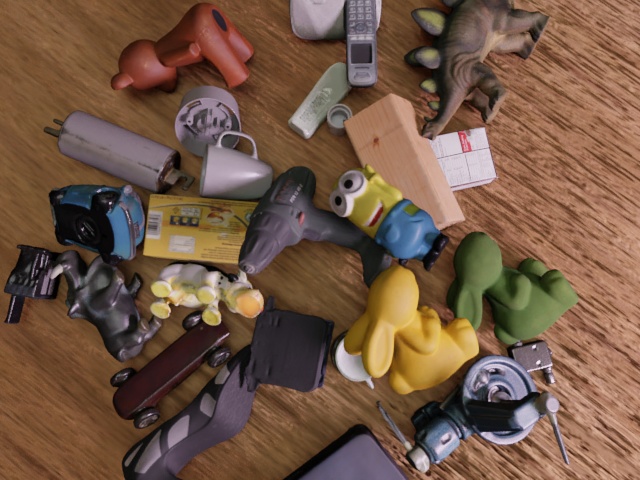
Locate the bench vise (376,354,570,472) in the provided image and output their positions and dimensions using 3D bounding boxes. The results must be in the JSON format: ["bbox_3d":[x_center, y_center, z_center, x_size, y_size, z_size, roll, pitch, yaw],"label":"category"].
[{"bbox_3d":[0.221,0.234,0.728,0.224,0.240,0.129,-20,80,-20],"label":"bench vise"}]

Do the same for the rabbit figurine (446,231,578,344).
[{"bbox_3d":[0.259,0.064,0.804,0.170,0.121,0.159,41,105,-10],"label":"rabbit figurine"}]

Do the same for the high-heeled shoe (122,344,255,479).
[{"bbox_3d":[-0.194,0.260,0.808,0.145,0.086,0.249,7,57,34],"label":"high-heeled shoe"}]

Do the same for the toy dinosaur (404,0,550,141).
[{"bbox_3d":[0.257,-0.350,0.862,0.199,0.105,0.471,29,74,7],"label":"toy dinosaur"}]

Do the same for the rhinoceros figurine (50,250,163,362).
[{"bbox_3d":[-0.325,0.092,0.813,0.112,0.073,0.190,-36,87,6],"label":"rhinoceros figurine"}]

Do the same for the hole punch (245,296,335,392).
[{"bbox_3d":[-0.040,0.162,0.806,0.116,0.092,0.142,9,84,17],"label":"hole punch"}]

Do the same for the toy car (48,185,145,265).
[{"bbox_3d":[-0.322,-0.036,0.810,0.162,0.103,0.109,12,117,22],"label":"toy car"}]

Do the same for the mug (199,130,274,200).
[{"bbox_3d":[-0.126,-0.111,0.829,0.107,0.081,0.109,9,104,-20],"label":"mug"}]

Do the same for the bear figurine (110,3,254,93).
[{"bbox_3d":[-0.221,-0.278,0.848,0.196,0.120,0.131,-28,128,20],"label":"bear figurine"}]

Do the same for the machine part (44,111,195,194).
[{"bbox_3d":[-0.310,-0.136,0.836,0.243,0.079,0.079,22,83,2],"label":"machine part"}]

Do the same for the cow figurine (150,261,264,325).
[{"bbox_3d":[-0.162,0.073,0.809,0.167,0.098,0.068,7,121,3],"label":"cow figurine"}]

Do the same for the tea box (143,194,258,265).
[{"bbox_3d":[-0.175,-0.014,0.826,0.170,0.068,0.098,7,85,-1],"label":"tea box"}]

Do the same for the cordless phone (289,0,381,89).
[{"bbox_3d":[0.025,-0.328,0.859,0.147,0.088,0.184,-2,83,-2],"label":"cordless phone"}]

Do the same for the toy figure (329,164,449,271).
[{"bbox_3d":[0.091,-0.030,0.740,0.180,0.089,0.082,35,85,15],"label":"toy figure"}]

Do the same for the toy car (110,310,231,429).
[{"bbox_3d":[-0.221,0.191,0.808,0.202,0.053,0.089,-40,64,-7],"label":"toy car"}]

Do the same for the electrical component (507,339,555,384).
[{"bbox_3d":[0.328,0.181,0.835,0.063,0.021,0.094,-14,82,-3],"label":"electrical component"}]

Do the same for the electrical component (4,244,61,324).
[{"bbox_3d":[-0.433,0.069,0.808,0.048,0.075,0.119,10,79,1],"label":"electrical component"}]

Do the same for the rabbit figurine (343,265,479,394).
[{"bbox_3d":[0.111,0.118,0.747,0.162,0.122,0.173,-31,116,-11],"label":"rabbit figurine"}]

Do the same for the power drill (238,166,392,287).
[{"bbox_3d":[-0.002,-0.002,0.782,0.207,0.086,0.232,18,41,-7],"label":"power drill"}]

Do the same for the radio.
[{"bbox_3d":[0.014,0.384,0.779,0.229,0.073,0.131,-36,84,-7],"label":"radio"}]
